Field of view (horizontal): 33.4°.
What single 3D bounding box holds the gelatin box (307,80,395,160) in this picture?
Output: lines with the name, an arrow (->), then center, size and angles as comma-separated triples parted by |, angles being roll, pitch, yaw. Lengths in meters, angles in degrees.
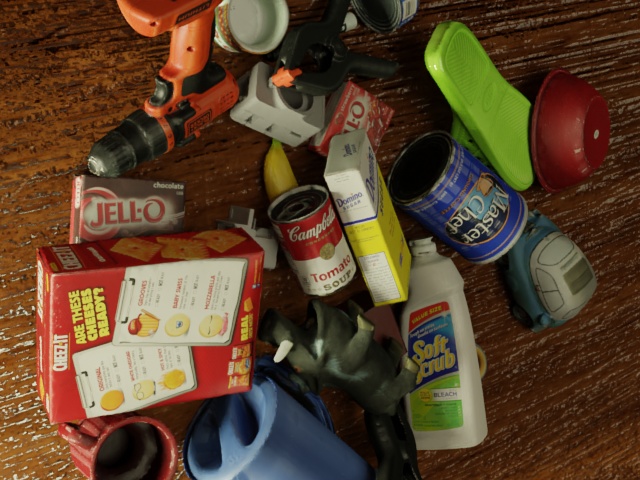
gelatin box -> 0.036, -0.125, 1.210 | 0.073, 0.030, 0.089 | 28, 81, -32

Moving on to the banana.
banana -> -0.010, -0.029, 1.190 | 0.069, 0.037, 0.197 | -43, 117, -19

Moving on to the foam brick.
foam brick -> 0.058, 0.107, 1.243 | 0.051, 0.053, 0.078 | -30, 112, -26

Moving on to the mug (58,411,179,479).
mug -> -0.210, 0.209, 1.071 | 0.117, 0.082, 0.093 | 27, 82, -32

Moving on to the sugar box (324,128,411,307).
sugar box -> 0.056, -0.024, 1.175 | 0.048, 0.093, 0.176 | -11, 122, 14

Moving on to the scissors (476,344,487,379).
scissors -> 0.170, 0.105, 1.335 | 0.096, 0.016, 0.202 | -7, 100, -33

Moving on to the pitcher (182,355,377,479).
pitcher -> -0.022, 0.249, 1.179 | 0.149, 0.145, 0.242 | -50, 123, -3

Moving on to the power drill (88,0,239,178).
power drill -> -0.150, -0.161, 1.017 | 0.184, 0.057, 0.188 | -40, 156, -33

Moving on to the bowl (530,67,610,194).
bowl -> 0.323, -0.136, 1.342 | 0.161, 0.055, 0.162 | -12, 105, -53

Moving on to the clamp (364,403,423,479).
clamp -> 0.093, 0.257, 1.222 | 0.036, 0.210, 0.164 | -27, 134, 17

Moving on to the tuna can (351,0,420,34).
tuna can -> 0.069, -0.274, 1.178 | 0.033, 0.086, 0.086 | -35, 114, -26

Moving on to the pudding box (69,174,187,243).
pudding box -> -0.194, -0.019, 1.075 | 0.113, 0.039, 0.090 | 1, 95, -33

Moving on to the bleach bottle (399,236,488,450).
bleach bottle -> 0.133, 0.121, 1.278 | 0.068, 0.103, 0.251 | -24, 105, -65

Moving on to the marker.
marker -> -0.011, -0.222, 1.173 | 0.121, 0.020, 0.020 | -28, 111, -26

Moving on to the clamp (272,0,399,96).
clamp -> 0.018, -0.196, 1.141 | 0.120, 0.039, 0.171 | 51, 54, -12

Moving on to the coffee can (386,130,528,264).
coffee can -> 0.162, -0.049, 1.257 | 0.140, 0.103, 0.103 | 35, 78, -31

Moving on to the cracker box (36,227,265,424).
cracker box -> -0.169, 0.080, 1.057 | 0.213, 0.072, 0.164 | -6, 116, -26

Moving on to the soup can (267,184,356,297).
soup can -> -0.007, 0.001, 1.138 | 0.068, 0.069, 0.102 | -36, 123, -23
